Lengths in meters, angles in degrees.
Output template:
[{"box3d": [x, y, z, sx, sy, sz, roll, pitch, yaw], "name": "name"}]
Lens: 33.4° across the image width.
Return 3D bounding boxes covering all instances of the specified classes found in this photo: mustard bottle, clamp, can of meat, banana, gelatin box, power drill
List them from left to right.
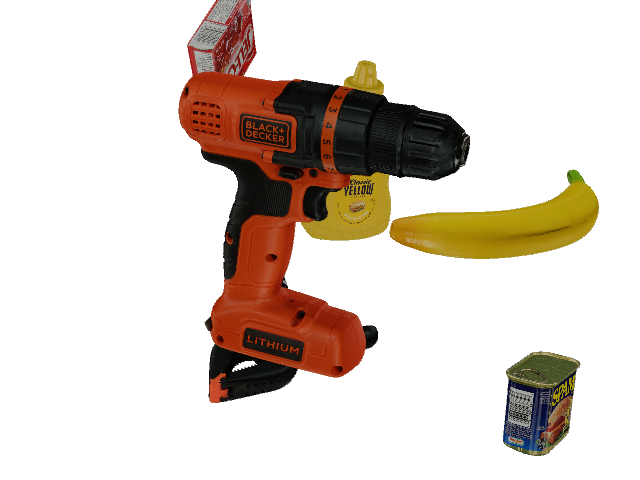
[{"box3d": [-0.089, -0.177, 0.990, 0.030, 0.089, 0.073, 14, -38, 14], "name": "gelatin box"}, {"box3d": [-0.043, 0.117, 1.144, 0.165, 0.036, 0.209, 14, 28, 21], "name": "clamp"}, {"box3d": [-0.003, -0.009, 0.680, 0.185, 0.188, 0.057, 13, 26, 20], "name": "power drill"}, {"box3d": [0.036, -0.095, 1.114, 0.096, 0.192, 0.058, -4, 31, -19], "name": "mustard bottle"}, {"box3d": [0.148, -0.013, 0.813, 0.197, 0.037, 0.070, -14, 26, -31], "name": "banana"}, {"box3d": [0.239, 0.177, 1.160, 0.058, 0.084, 0.101, 12, 16, 31], "name": "can of meat"}]

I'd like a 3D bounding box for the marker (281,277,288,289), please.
[{"box3d": [-0.037, 0.044, 0.948, 0.020, 0.121, 0.020, -16, 12, 3], "name": "marker"}]
